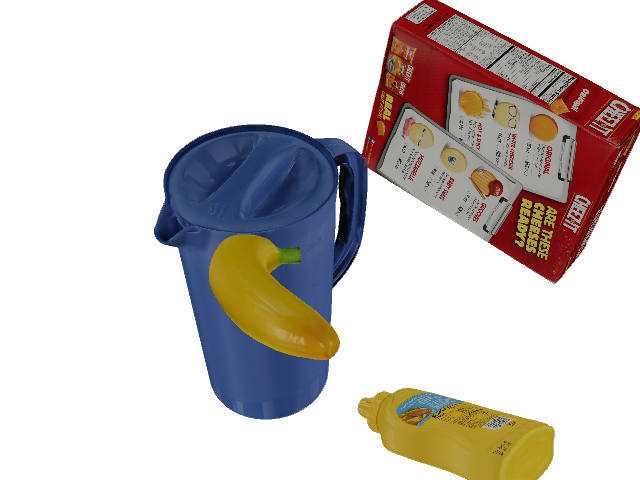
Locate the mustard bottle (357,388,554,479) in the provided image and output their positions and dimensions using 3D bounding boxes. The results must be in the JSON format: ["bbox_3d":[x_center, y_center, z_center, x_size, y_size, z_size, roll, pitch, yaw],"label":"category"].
[{"bbox_3d":[0.115,0.180,1.005,0.192,0.058,0.096,12,19,39],"label":"mustard bottle"}]

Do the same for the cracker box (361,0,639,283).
[{"bbox_3d":[0.149,-0.087,0.916,0.214,0.164,0.072,33,50,19],"label":"cracker box"}]

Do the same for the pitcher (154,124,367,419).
[{"bbox_3d":[-0.041,0.030,0.889,0.149,0.243,0.145,4,43,7],"label":"pitcher"}]

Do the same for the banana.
[{"bbox_3d":[-0.035,0.028,0.676,0.069,0.037,0.198,-3,17,-7],"label":"banana"}]
